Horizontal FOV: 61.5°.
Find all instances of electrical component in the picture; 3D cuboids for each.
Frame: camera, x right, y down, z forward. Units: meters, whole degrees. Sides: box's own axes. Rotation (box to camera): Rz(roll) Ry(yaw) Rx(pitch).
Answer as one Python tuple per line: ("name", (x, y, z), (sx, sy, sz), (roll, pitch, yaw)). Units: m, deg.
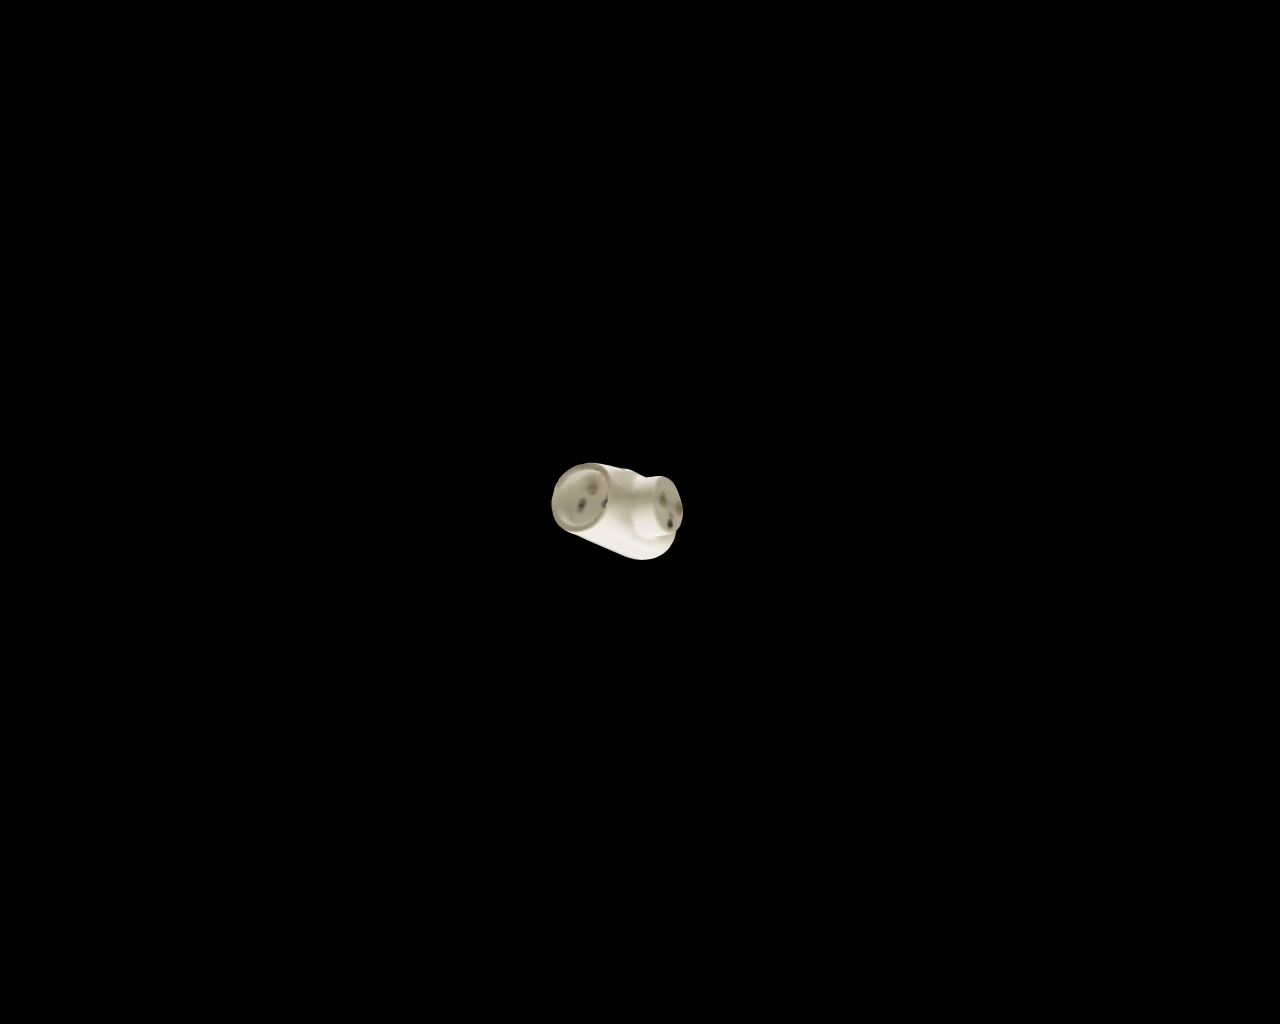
("electrical component", (0.001, -0.003, 0.650), (0.079, 0.043, 0.077), (-11, -21, 30))
